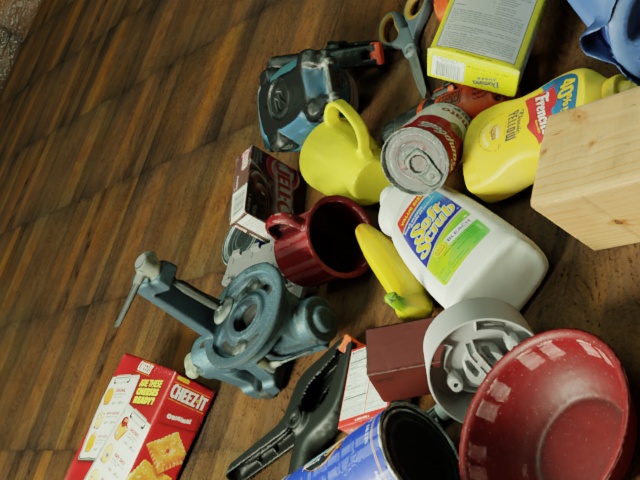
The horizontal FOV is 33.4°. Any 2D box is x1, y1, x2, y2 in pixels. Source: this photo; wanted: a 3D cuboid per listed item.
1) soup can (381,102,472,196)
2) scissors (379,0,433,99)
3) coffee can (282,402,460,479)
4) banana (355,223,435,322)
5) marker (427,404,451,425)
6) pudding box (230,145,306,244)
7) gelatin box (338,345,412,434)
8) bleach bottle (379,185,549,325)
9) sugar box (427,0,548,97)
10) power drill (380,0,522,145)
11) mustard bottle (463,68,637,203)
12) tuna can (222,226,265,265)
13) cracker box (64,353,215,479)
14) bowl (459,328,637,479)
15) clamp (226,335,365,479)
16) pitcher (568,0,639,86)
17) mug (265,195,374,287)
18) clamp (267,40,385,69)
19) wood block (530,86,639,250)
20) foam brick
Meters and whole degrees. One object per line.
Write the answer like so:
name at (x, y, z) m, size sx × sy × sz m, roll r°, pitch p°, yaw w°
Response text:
soup can at (0.108, -0.091, 1.048) m, size 0.069 × 0.068 × 0.102 m, roll -40°, pitch 2°, yaw 32°
scissors at (0.121, -0.245, 1.287) m, size 0.096 × 0.016 × 0.202 m, roll -52°, pitch 31°, yaw 15°
coffee can at (0.041, 0.217, 0.914) m, size 0.140 × 0.102 × 0.103 m, roll -40°, pitch 35°, yaw 30°
banana at (0.077, 0.038, 1.054) m, size 0.037 × 0.069 × 0.198 m, roll -34°, pitch 20°, yaw 4°
marker at (0.096, 0.165, 0.959) m, size 0.121 × 0.020 × 0.020 m, roll -44°, pitch 33°, yaw 26°
pudding box at (-0.064, -0.051, 1.324) m, size 0.039 × 0.090 × 0.113 m, roll -34°, pitch 39°, yaw 41°
gelatin box at (0.058, 0.141, 1.029) m, size 0.073 × 0.030 × 0.089 m, roll -26°, pitch 41°, yaw 45°
bleach bottle at (0.115, 0.001, 1.031) m, size 0.102 × 0.068 × 0.251 m, roll -49°, pitch 28°, yaw 1°
sugar box at (0.177, -0.231, 1.072) m, size 0.048 × 0.093 × 0.176 m, roll 88°, pitch -157°, yaw -57°
power drill at (0.148, -0.188, 1.157) m, size 0.185 × 0.057 × 0.187 m, roll -15°, pitch 55°, yaw 46°
mustard bottle at (0.217, -0.104, 0.972) m, size 0.192 × 0.058 × 0.096 m, roll -22°, pitch 45°, yaw 47°
tuna can at (-0.089, 0.002, 1.372) m, size 0.086 × 0.033 × 0.086 m, roll -38°, pitch 37°, yaw 35°
cracker box at (-0.231, 0.260, 1.326) m, size 0.164 × 0.072 × 0.213 m, roll 6°, pitch 68°, yaw 57°
bowl at (0.181, 0.150, 0.804) m, size 0.162 × 0.055 × 0.162 m, roll -37°, pitch 37°, yaw 34°
clamp at (-0.020, 0.192, 1.095) m, size 0.165 × 0.036 × 0.210 m, roll 13°, pitch 73°, yaw 60°
pitcher at (0.285, -0.242, 0.938) m, size 0.243 × 0.149 × 0.145 m, roll -105°, pitch 37°, yaw -55°
mug at (-0.008, 0.001, 1.170) m, size 0.082 × 0.117 × 0.093 m, roll -24°, pitch 49°, yaw 53°
clamp at (0.027, -0.240, 1.379) m, size 0.172 × 0.039 × 0.120 m, roll 6°, pitch 29°, yaw 41°
wood block at (0.274, -0.063, 0.816) m, size 0.207 × 0.090 × 0.090 m, roll -15°, pitch 52°, yaw 51°
foam brick at (0.085, 0.107, 0.963) m, size 0.078 × 0.053 × 0.051 m, roll -12°, pitch 49°, yaw 17°
